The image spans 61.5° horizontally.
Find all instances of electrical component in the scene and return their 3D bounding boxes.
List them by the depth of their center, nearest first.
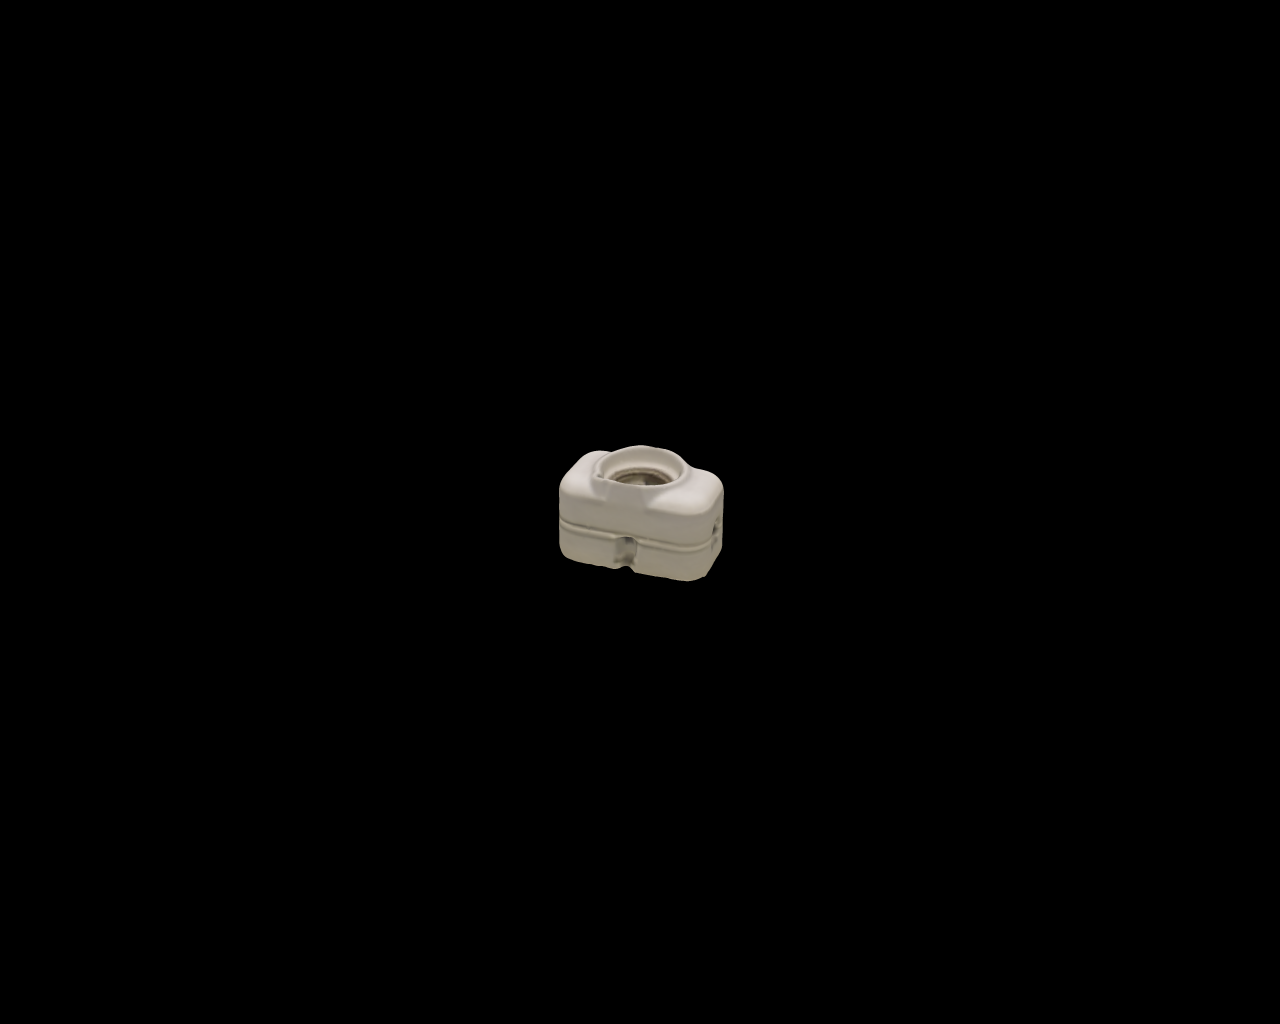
[{"bbox_3d":[0.001,-0.003,0.650,0.095,0.059,0.054,11,32,18],"label":"electrical component"}]
